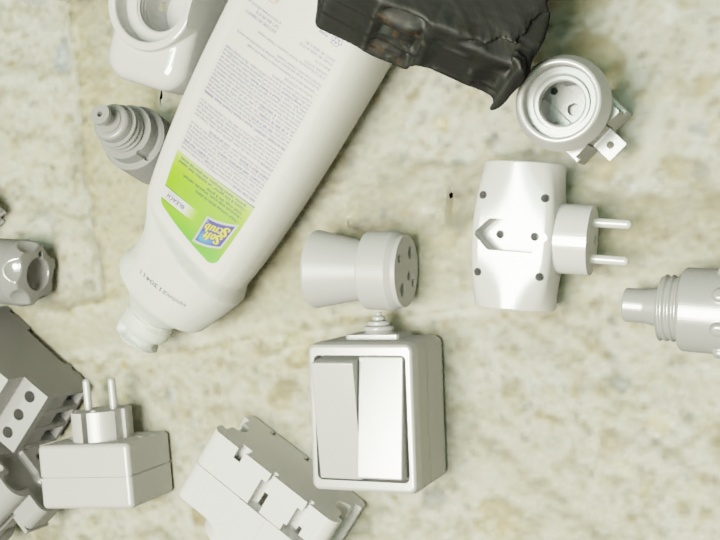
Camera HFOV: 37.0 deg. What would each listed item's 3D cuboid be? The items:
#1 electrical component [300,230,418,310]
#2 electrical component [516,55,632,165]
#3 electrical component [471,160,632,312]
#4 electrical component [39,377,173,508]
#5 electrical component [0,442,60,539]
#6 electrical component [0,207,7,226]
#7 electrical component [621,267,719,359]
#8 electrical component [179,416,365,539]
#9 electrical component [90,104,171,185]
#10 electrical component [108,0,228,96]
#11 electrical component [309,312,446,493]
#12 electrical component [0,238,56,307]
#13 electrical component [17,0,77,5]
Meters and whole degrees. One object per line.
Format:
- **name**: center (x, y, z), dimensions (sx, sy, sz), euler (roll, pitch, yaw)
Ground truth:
- **electrical component**: center (0.000, 0.000, 0.604), dimensions (0.055, 0.045, 0.045), euler (1, 92, 22)
- **electrical component**: center (0.108, -0.084, 0.553), dimensions (0.066, 0.055, 0.048), euler (47, 107, 14)
- **electrical component**: center (0.102, -0.017, 0.564), dimensions (0.079, 0.043, 0.077), euler (5, 93, 22)
- **electrical component**: center (-0.159, 0.105, 0.669), dimensions (0.066, 0.047, 0.076), euler (-5, 90, 22)
- **electrical component**: center (-0.237, 0.143, 0.696), dimensions (0.057, 0.058, 0.078), euler (-46, 76, 14)
- **electrical component**: center (-0.263, -0.043, 0.710), dimensions (0.046, 0.040, 0.040), euler (43, 106, 9)
- **electrical component**: center (0.164, 0.020, 0.541), dimensions (0.062, 0.048, 0.048), euler (4, 93, 28)
- **electrical component**: center (-0.053, 0.136, 0.627), dimensions (0.089, 0.050, 0.055), euler (35, 104, 17)
- **electrical component**: center (-0.135, -0.079, 0.640), dimensions (0.040, 0.078, 0.040), euler (-4, 75, 17)
- **electrical component**: center (-0.108, -0.153, 0.634), dimensions (0.054, 0.059, 0.095), euler (19, 98, 20)
- **electrical component**: center (0.009, 0.072, 0.594), dimensions (0.062, 0.061, 0.096), euler (-2, 91, 22)
- **electrical component**: center (-0.234, 0.001, 0.698), dimensions (0.062, 0.043, 0.043), euler (4, 93, 23)
- **electrical component**: center (-0.195, -0.197, 0.675), dimensions (0.055, 0.048, 0.066), euler (26, 101, 26)
